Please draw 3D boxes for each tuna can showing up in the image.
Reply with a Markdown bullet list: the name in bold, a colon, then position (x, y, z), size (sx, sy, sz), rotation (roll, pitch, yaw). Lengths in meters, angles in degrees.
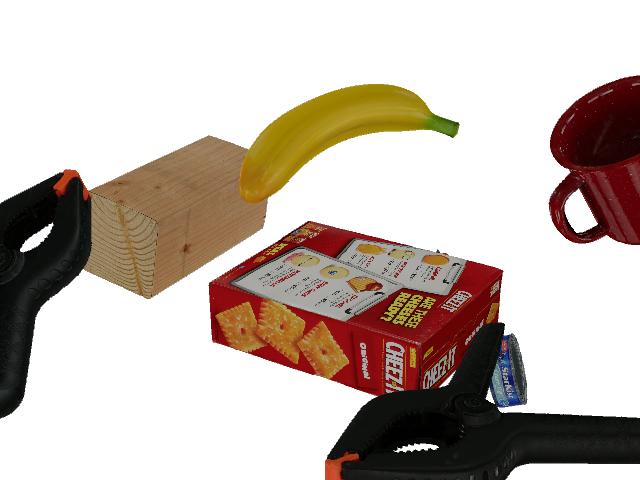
- **tuna can**: position (0.222, 0.156, 1.277), size (0.034, 0.086, 0.086), rotation (-11, -3, 17)

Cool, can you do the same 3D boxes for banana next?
- **banana**: position (0.010, -0.078, 0.767), size (0.197, 0.037, 0.070), rotation (-22, 42, -32)

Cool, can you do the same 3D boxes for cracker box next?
- **cracker box**: position (0.032, 0.060, 0.962), size (0.214, 0.072, 0.163), rotation (15, 29, 30)

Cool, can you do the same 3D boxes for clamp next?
- **clamp**: position (0.085, 0.105, 0.626), size (0.209, 0.036, 0.165), rotation (-10, 25, -27)
- **clamp**: position (-0.208, 0.024, 0.671), size (0.120, 0.171, 0.039), rotation (14, -35, 13)

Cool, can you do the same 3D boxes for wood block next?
- **wood block**: position (-0.145, -0.030, 1.118), size (0.090, 0.091, 0.205), rotation (22, 30, 22)

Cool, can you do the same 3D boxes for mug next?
- **mug**: position (0.205, -0.043, 0.721), size (0.117, 0.081, 0.093), rotation (-41, 33, -7)

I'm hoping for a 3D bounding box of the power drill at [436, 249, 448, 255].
- **power drill**: position (0.060, 0.064, 1.241), size (0.187, 0.057, 0.184), rotation (1, 28, 4)
